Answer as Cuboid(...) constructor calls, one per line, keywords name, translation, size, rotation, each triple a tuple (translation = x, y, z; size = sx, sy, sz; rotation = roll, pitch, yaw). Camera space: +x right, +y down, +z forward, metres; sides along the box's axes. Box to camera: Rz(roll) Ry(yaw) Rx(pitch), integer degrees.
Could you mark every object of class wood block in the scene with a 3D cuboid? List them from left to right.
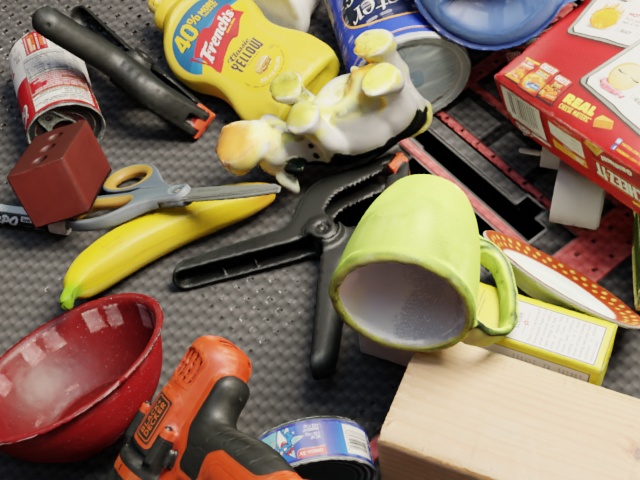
Cuboid(name="wood block", translation=(0.150, 0.146, 0.706), size=(0.206, 0.090, 0.090), rotation=(17, 59, 17))

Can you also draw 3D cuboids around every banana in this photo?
Cuboid(name="banana", translation=(-0.129, 0.001, 0.858), size=(0.197, 0.037, 0.070), rotation=(-32, 36, -22))

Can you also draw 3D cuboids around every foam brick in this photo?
Cuboid(name="foam brick", translation=(-0.214, -0.055, 0.880), size=(0.053, 0.051, 0.078), rotation=(-16, 28, 13))

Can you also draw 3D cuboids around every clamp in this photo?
Cuboid(name="clamp", translation=(-0.170, -0.149, 0.922), size=(0.171, 0.120, 0.039), rotation=(36, 108, 4))
Cuboid(name="clamp", translation=(-0.006, 0.001, 0.851), size=(0.165, 0.036, 0.209), rotation=(24, 59, 28))

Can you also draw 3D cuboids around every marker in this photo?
Cuboid(name="marker", translation=(-0.269, -0.022, 0.908), size=(0.121, 0.020, 0.020), rotation=(8, 58, 12))

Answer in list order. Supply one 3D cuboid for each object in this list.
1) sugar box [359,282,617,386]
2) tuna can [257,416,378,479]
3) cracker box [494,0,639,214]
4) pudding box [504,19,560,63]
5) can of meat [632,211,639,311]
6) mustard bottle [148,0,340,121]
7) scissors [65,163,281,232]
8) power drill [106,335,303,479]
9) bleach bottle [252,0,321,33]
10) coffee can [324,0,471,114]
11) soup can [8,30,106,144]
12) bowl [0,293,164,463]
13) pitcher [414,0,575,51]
Cuboid(name="sugar box", translation=(0.114, 0.070, 0.758), size=(0.176, 0.093, 0.048), rotation=(20, 60, 18))
Cuboid(name="tuna can", translation=(-0.006, 0.153, 0.722), size=(0.086, 0.086, 0.034), rotation=(-12, 55, -1))
Cuboid(name="cracker box", translation=(0.265, -0.131, 0.792), size=(0.213, 0.072, 0.164), rotation=(-40, 48, -6))
Cuboid(name="pudding box", translation=(0.227, -0.172, 0.911), size=(0.113, 0.039, 0.090), rotation=(-25, 17, -12))
Cuboid(name="can of meat", translation=(0.278, 0.010, 0.794), size=(0.084, 0.057, 0.102), rotation=(2, 44, 12))
Cuboid(name="mustard bottle", translation=(-0.082, -0.171, 0.953), size=(0.192, 0.058, 0.096), rotation=(35, 87, 23))
Cuboid(name="scissors", translation=(-0.114, -0.045, 0.865), size=(0.202, 0.016, 0.096), rotation=(-11, 31, 19))
Cuboid(name="power drill", translation=(-0.074, 0.172, 0.671), size=(0.188, 0.057, 0.184), rotation=(34, 96, 50))
Cuboid(name="bleach bottle", translation=(-0.004, -0.306, 1.039), size=(0.103, 0.068, 0.250), rotation=(19, 59, 21))
Cuboid(name="coffee can", translation=(0.063, -0.188, 0.928), size=(0.103, 0.103, 0.140), rotation=(-13, 56, -2))
Cuboid(name="soup can", translation=(-0.235, -0.131, 0.947), size=(0.068, 0.068, 0.102), rotation=(-19, 56, -6))
Cuboid(name="bowl", translation=(-0.172, 0.108, 0.766), size=(0.162, 0.055, 0.162), rotation=(-22, 26, 11))
Cuboid(name="pitcher", translation=(0.163, -0.261, 0.905), size=(0.149, 0.145, 0.242), rotation=(53, 36, -6))
